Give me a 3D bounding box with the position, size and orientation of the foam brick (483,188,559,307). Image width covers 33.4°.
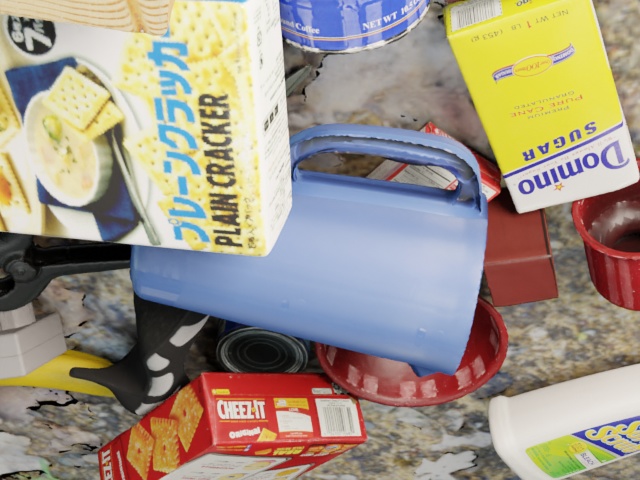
[{"bbox_3d":[0.150,0.004,0.817,0.051,0.078,0.053,-10,135,12],"label":"foam brick"}]

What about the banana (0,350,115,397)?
[{"bbox_3d":[-0.265,0.129,1.013,0.197,0.037,0.070,8,136,-4],"label":"banana"}]

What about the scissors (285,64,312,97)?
[{"bbox_3d":[-0.064,-0.061,0.811,0.202,0.016,0.096,-22,132,26],"label":"scissors"}]

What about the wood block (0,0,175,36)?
[{"bbox_3d":[-0.101,-0.203,0.524,0.090,0.206,0.091,8,136,-4],"label":"wood block"}]

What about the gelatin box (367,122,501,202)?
[{"bbox_3d":[0.082,-0.040,0.811,0.073,0.030,0.089,29,132,-23],"label":"gelatin box"}]

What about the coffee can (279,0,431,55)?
[{"bbox_3d":[0.008,-0.192,0.602,0.103,0.102,0.140,-3,137,7],"label":"coffee can"}]

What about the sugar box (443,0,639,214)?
[{"bbox_3d":[0.155,-0.098,0.732,0.093,0.048,0.176,-15,132,19],"label":"sugar box"}]

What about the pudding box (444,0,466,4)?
[{"bbox_3d":[0.123,-0.195,0.635,0.113,0.039,0.090,-6,136,11],"label":"pudding box"}]

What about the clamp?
[{"bbox_3d":[-0.234,0.017,0.881,0.172,0.039,0.120,-34,121,22],"label":"clamp"}]

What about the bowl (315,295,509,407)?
[{"bbox_3d":[0.077,0.072,0.907,0.162,0.055,0.162,2,133,1],"label":"bowl"}]

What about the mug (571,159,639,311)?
[{"bbox_3d":[0.249,-0.007,0.800,0.117,0.093,0.081,-36,139,-9],"label":"mug"}]

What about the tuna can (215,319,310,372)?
[{"bbox_3d":[-0.051,0.092,0.958,0.086,0.033,0.086,2,137,2],"label":"tuna can"}]

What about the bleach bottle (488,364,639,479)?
[{"bbox_3d":[0.288,0.151,0.976,0.251,0.068,0.102,-24,131,24],"label":"bleach bottle"}]

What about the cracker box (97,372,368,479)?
[{"bbox_3d":[-0.086,0.188,0.986,0.163,0.072,0.214,6,151,-36],"label":"cracker box"}]

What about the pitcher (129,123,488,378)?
[{"bbox_3d":[-0.005,0.001,0.759,0.243,0.149,0.145,11,166,1],"label":"pitcher"}]
